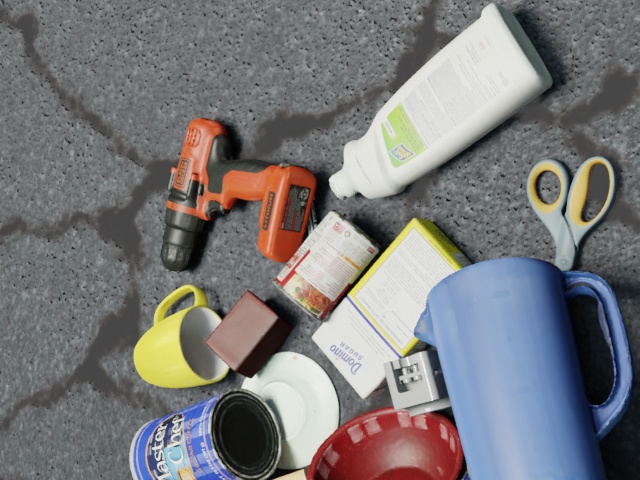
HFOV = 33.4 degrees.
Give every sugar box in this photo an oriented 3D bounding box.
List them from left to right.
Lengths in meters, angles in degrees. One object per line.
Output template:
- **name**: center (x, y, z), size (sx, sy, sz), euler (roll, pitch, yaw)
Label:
- **sugar box**: center (0.080, 0.072, 1.108), size (0.093, 0.048, 0.176), euler (49, 114, 23)

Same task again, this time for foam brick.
- **foam brick**: center (-0.078, 0.106, 1.181), size (0.051, 0.053, 0.078), euler (37, 86, 25)

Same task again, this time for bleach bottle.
- **bleach bottle**: center (0.108, -0.126, 1.094), size (0.251, 0.068, 0.102), euler (-35, 71, 26)

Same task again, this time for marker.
- **marker**: center (-0.008, 0.001, 1.177), size (0.020, 0.020, 0.121), euler (-14, 80, 29)

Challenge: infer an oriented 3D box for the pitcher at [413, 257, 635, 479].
- **pitcher**: center (0.188, 0.143, 0.940), size (0.149, 0.144, 0.243), euler (127, 142, -49)

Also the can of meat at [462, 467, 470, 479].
- **can of meat**: center (0.157, 0.256, 1.020), size (0.057, 0.101, 0.084), euler (36, 107, 25)

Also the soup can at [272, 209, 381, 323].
- **soup can**: center (0.007, 0.027, 1.125), size (0.069, 0.068, 0.102), euler (40, 90, 26)

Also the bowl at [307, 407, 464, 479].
- **bowl**: center (0.071, 0.240, 1.066), size (0.162, 0.162, 0.055), euler (-1, 125, 30)

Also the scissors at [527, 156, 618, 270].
- **scissors**: center (0.225, 0.008, 1.043), size (0.096, 0.016, 0.202), euler (27, 100, 30)

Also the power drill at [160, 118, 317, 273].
- **power drill**: center (-0.100, -0.034, 1.199), size (0.188, 0.057, 0.184), euler (19, 99, 37)

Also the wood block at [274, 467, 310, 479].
- **wood block**: center (-0.065, 0.312, 1.151), size (0.206, 0.090, 0.090), euler (-25, 76, 26)

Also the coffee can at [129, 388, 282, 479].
- **coffee can**: center (-0.126, 0.230, 1.169), size (0.141, 0.102, 0.103), euler (-26, 74, 38)
